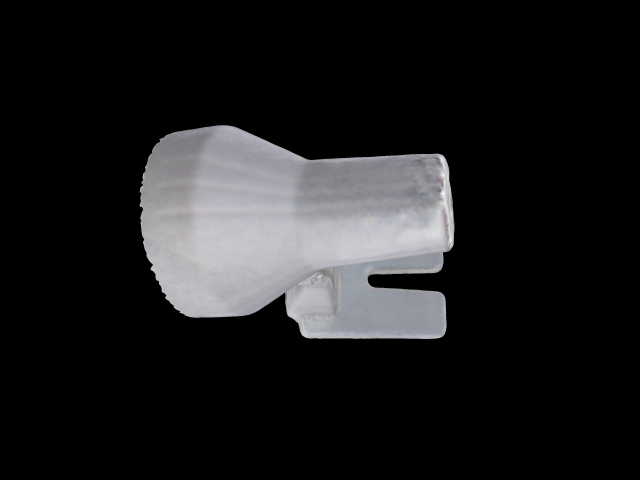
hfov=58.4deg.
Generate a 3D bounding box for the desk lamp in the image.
[{"bbox_3d":[0.004,0.001,0.400,0.203,0.213,0.118,0,73,0],"label":"desk lamp"}]
